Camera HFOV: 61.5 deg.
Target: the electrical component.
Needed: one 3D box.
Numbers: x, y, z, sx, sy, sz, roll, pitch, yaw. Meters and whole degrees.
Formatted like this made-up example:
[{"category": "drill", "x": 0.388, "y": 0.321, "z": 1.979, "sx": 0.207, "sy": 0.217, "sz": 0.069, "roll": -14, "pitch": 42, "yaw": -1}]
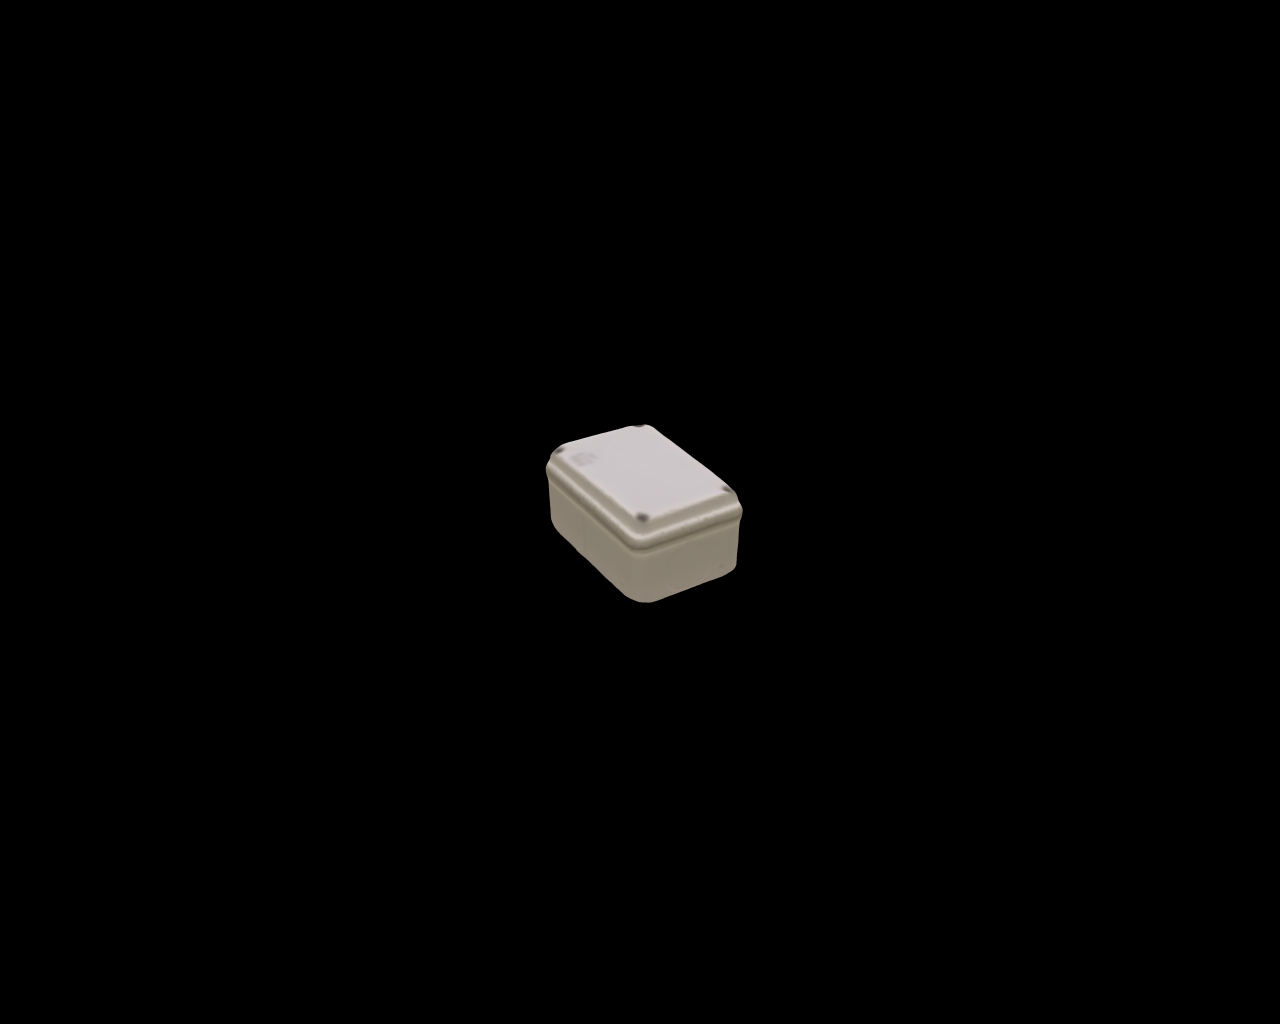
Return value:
[{"category": "electrical component", "x": 0.001, "y": -0.003, "z": 0.650, "sx": 0.078, "sy": 0.057, "sz": 0.113, "roll": -18, "pitch": 36, "yaw": -27}]
